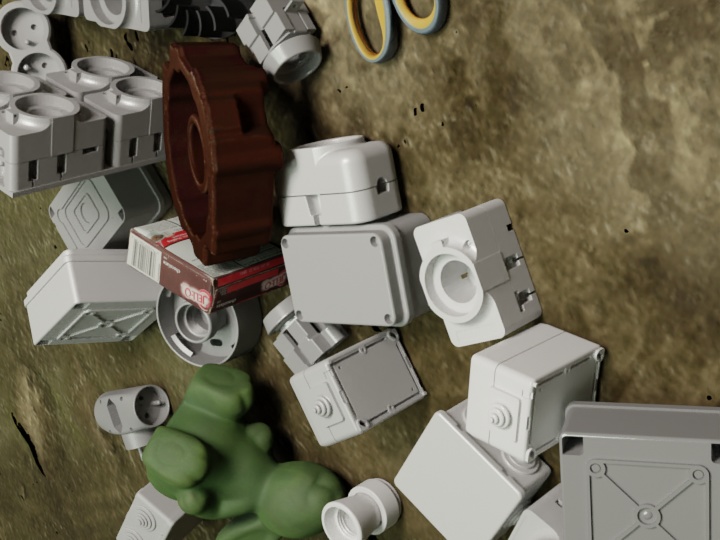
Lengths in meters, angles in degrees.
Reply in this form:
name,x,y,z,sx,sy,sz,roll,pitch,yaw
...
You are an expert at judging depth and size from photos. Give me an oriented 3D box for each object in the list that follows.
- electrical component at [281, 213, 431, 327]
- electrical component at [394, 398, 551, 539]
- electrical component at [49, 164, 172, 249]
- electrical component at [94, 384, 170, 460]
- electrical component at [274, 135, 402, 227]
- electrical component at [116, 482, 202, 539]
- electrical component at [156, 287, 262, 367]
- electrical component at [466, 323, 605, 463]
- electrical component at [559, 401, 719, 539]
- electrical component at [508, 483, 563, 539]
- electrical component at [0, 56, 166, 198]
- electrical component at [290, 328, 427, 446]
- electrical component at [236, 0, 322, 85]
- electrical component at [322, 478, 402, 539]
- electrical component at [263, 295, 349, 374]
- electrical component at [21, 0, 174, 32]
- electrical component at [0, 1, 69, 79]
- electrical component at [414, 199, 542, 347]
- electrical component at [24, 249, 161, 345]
name,x,y,z,sx,sy,sz,roll,pitch,yaw
electrical component,0.000,0.000,0.828,0.113,0.057,0.078,0,106,43
electrical component,0.085,0.156,0.814,0.100,0.048,0.099,44,130,22
electrical component,-0.239,-0.061,1.027,0.113,0.057,0.078,-41,77,44
electrical component,-0.231,0.160,1.113,0.077,0.043,0.079,-14,96,45
electrical component,-0.019,-0.069,0.823,0.095,0.054,0.059,0,106,43
electrical component,-0.189,0.235,1.065,0.048,0.100,0.099,38,129,10
electrical component,-0.135,0.038,0.981,0.099,0.064,0.099,9,111,26
electrical component,0.111,0.082,0.728,0.061,0.096,0.061,23,120,40
electrical component,0.185,0.143,0.687,0.109,0.056,0.108,0,107,19
electrical component,0.154,0.205,0.764,0.089,0.056,0.050,38,128,26
electrical component,-0.243,-0.129,0.913,0.105,0.186,0.060,30,124,32
electrical component,-0.008,0.095,0.844,0.061,0.096,0.061,-29,85,46
electrical component,-0.059,-0.177,0.826,0.066,0.048,0.055,-45,67,43
electrical component,0.002,0.205,0.905,0.045,0.055,0.045,17,117,38
electrical component,-0.048,0.051,0.902,0.055,0.048,0.066,50,133,7
electrical component,-0.228,-0.273,0.934,0.186,0.060,0.105,19,118,37
electrical component,-0.310,-0.190,1.049,0.074,0.052,0.138,-144,36,-76
electrical component,0.080,0.003,0.756,0.050,0.056,0.089,-17,94,45
electrical component,-0.248,0.027,1.027,0.109,0.109,0.056,-36,63,45
